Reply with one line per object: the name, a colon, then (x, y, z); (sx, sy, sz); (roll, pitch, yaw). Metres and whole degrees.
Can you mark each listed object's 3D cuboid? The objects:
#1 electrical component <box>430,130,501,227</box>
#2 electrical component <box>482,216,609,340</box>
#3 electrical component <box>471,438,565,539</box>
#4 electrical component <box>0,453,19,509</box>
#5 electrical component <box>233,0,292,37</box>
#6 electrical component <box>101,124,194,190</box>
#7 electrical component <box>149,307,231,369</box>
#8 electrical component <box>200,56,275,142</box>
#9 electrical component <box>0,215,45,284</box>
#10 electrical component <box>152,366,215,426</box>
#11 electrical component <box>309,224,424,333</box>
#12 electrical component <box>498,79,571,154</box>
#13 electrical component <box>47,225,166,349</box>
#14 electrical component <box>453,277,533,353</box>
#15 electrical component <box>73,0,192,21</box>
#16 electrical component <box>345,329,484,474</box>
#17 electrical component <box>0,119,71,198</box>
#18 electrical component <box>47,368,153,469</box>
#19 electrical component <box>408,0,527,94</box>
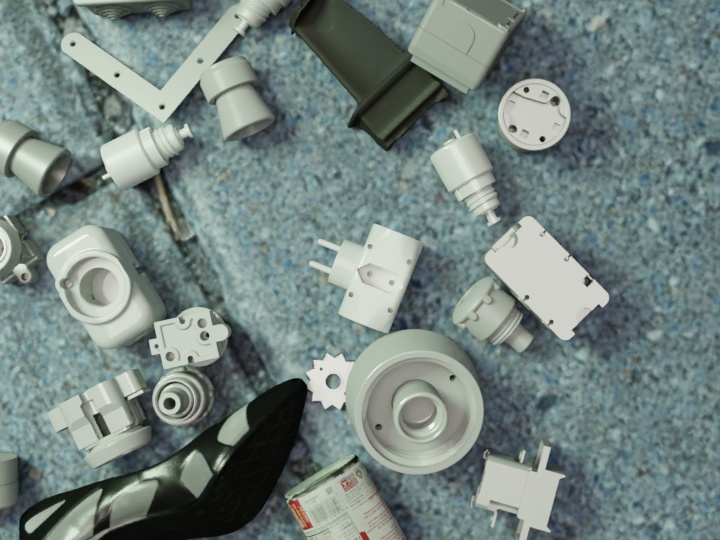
electrical component: (0.088, -0.071, 0.850); (0.040, 0.040, 0.078); (-29, 88, 3)
electrical component: (0.142, 0.006, 0.838); (0.050, 0.056, 0.089); (-44, 87, 2)
electrical component: (0.123, 0.171, 0.845); (0.064, 0.042, 0.081); (15, 90, 5)
electrical component: (-0.346, 0.155, 0.868); (0.138, 0.052, 0.073); (-2, 90, 4)
electrical component: (-0.075, -0.222, 0.861); (0.040, 0.040, 0.078); (35, 92, 3)
electrical component: (-0.171, -0.095, 0.866); (0.078, 0.040, 0.040); (-26, 88, 3)
electrical component: (-0.132, 0.054, 0.855); (0.066, 0.055, 0.048); (-12, 89, 3)
electrical component: (-0.099, -0.137, 0.860); (0.045, 0.045, 0.055); (-24, 88, 3)
electrical component: (-0.290, -0.017, 0.865); (0.048, 0.055, 0.066); (-36, 87, 3)
electrical component: (-0.144, 0.102, 0.851); (0.048, 0.062, 0.048); (0, 90, 3)
electrical component: (0.000, 0.000, 0.853); (0.079, 0.043, 0.077); (22, 91, 3)
electrical component: (0.135, -0.118, 0.843); (0.055, 0.047, 0.055); (0, 90, 4)
electrical component: (-0.203, 0.014, 0.857); (0.054, 0.059, 0.095); (-32, 88, 3)
electrical component: (0.108, 0.039, 0.846); (0.062, 0.048, 0.048); (40, 92, -3)
electrical component: (-0.182, -0.253, 0.864); (0.100, 0.048, 0.099); (-3, 90, 4)
electrical component: (0.044, 0.105, 0.829); (0.108, 0.060, 0.108); (-1, 101, -3)
electrical component: (-0.269, -0.091, 0.870); (0.055, 0.045, 0.045); (30, 91, 4)
electrical component: (-0.201, 0.122, 0.858); (0.078, 0.058, 0.057); (-27, 85, 3)
electrical component: (0.083, -0.183, 0.832); (0.062, 0.096, 0.061); (31, 120, 3)
